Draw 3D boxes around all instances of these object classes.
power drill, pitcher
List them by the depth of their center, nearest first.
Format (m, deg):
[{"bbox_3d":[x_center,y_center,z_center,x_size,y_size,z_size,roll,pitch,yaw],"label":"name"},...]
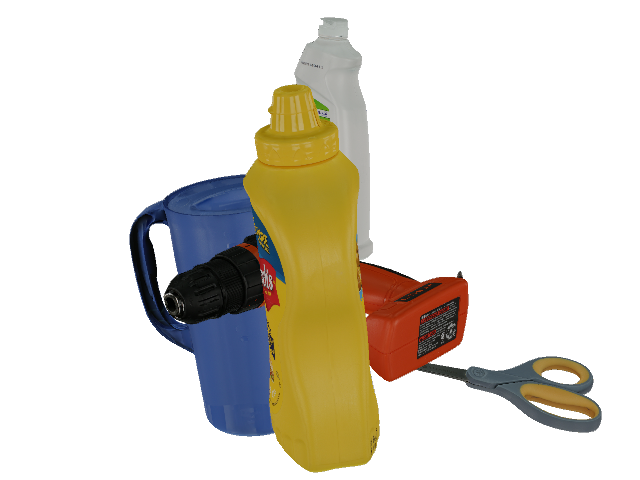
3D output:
[{"bbox_3d":[0.001,0.042,0.805,0.188,0.057,0.184,22,31,38],"label":"power drill"},{"bbox_3d":[-0.083,0.063,1.046,0.144,0.243,0.149,-20,23,-36],"label":"pitcher"}]

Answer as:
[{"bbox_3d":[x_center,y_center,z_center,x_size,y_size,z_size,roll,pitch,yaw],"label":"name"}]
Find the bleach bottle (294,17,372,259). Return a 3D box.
[{"bbox_3d":[0.013,-0.108,1.139,0.103,0.251,0.067,19,23,39],"label":"bleach bottle"}]

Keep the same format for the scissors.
[{"bbox_3d":[0.151,0.113,0.934,0.202,0.016,0.096,20,33,21],"label":"scissors"}]

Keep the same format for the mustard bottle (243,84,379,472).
[{"bbox_3d":[-0.005,0.015,0.548,0.058,0.192,0.096,-7,23,-6],"label":"mustard bottle"}]
